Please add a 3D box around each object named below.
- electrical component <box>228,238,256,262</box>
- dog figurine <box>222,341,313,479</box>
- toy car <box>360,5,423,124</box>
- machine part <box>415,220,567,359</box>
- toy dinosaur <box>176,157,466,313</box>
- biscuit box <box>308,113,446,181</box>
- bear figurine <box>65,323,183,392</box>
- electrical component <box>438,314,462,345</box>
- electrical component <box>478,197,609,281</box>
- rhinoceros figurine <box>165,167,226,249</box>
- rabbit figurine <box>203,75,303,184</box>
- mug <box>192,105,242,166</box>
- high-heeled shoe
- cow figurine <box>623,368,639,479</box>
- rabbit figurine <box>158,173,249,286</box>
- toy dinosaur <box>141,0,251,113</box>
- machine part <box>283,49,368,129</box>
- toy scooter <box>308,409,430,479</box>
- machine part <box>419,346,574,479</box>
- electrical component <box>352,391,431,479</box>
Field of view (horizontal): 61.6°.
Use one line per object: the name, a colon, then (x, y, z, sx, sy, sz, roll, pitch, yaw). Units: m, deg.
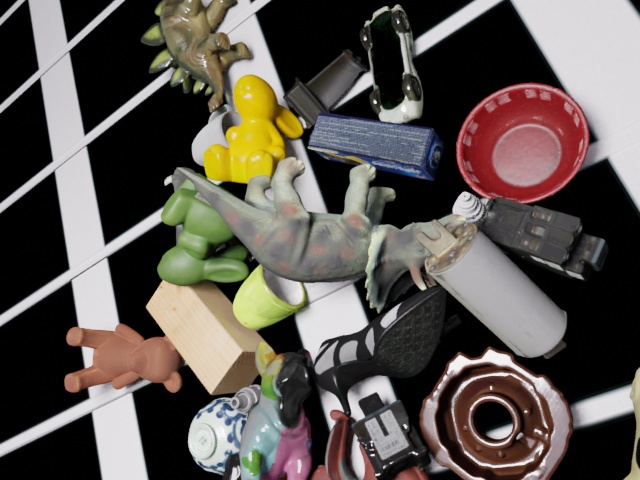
electrical component: (-0.128, -0.021, 0.924, 0.102, 0.045, 0.078, 41, 129, 33)
dog figurine: (-0.068, 0.265, 0.789, 0.191, 0.108, 0.219, 129, 150, -53)
toy car: (0.111, -0.269, 0.829, 0.074, 0.056, 0.201, -17, 70, 33)
machine part: (0.208, 0.060, 0.631, 0.243, 0.079, 0.079, 41, 105, -14)
toy dinosaur: (-0.007, -0.004, 0.743, 0.405, 0.131, 0.192, 2, 70, 6)
biscuit box: (0.084, -0.143, 0.815, 0.203, 0.059, 0.062, 17, 87, 32)
bear figurine: (-0.340, 0.213, 0.949, 0.196, 0.132, 0.120, -2, 84, 36)
electrical component: (0.146, 0.119, 0.745, 0.094, 0.021, 0.063, -40, 64, 17)
electrical component: (0.269, 0.001, 0.644, 0.134, 0.114, 0.058, 23, 92, 32)
rhinoceros figurine: (-0.231, -0.042, 0.975, 0.112, 0.073, 0.190, -20, 72, 37)
rabbit figurine: (-0.096, -0.177, 0.871, 0.122, 0.162, 0.173, 7, 105, 33)
mug: (-0.184, -0.183, 0.969, 0.107, 0.080, 0.109, -23, 74, 34)
high-heeled shoe: (0.075, 0.126, 0.727, 0.248, 0.086, 0.145, -53, 25, 19)
cow figurine: (0.366, 0.228, 0.559, 0.127, 0.085, 0.195, -3, 80, 24)
rabbit figurine: (-0.184, 0.004, 0.851, 0.170, 0.159, 0.121, -57, 19, 22)
toy dinosaur: (-0.261, -0.420, 1.052, 0.198, 0.105, 0.471, -30, 62, 25)
machine part: (0.011, -0.254, 0.880, 0.139, 0.039, 0.084, -38, 100, 10)
toy scooter: (0.061, 0.298, 0.728, 0.184, 0.075, 0.135, -14, 69, 30)
machine part: (0.217, 0.222, 0.663, 0.180, 0.056, 0.179, -7, 76, 28)
electrical component: (0.083, 0.240, 0.684, 0.075, 0.047, 0.119, -24, 46, -1)
